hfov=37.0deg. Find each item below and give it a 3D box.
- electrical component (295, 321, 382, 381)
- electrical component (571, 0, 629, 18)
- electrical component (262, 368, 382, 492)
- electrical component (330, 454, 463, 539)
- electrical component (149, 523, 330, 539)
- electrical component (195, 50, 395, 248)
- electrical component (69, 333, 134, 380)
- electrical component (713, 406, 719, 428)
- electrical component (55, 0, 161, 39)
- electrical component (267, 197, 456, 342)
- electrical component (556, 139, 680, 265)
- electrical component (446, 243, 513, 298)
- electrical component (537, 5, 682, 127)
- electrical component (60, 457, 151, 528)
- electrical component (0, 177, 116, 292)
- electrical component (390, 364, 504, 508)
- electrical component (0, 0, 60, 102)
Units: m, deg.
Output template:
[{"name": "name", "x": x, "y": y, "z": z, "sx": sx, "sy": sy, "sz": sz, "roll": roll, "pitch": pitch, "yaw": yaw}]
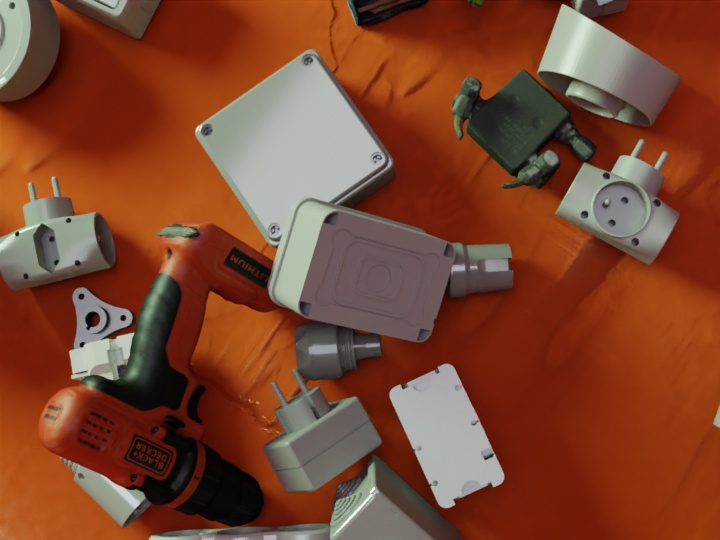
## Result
[{"name": "electrical component", "x": -0.015, "y": 0.057, "z": 0.786, "sx": 0.062, "sy": 0.043, "sz": 0.043, "roll": -6, "pitch": 83, "yaw": 3}, {"name": "electrical component", "x": 0.156, "y": -0.223, "z": 0.800, "sx": 0.077, "sy": 0.047, "sz": 0.065, "roll": -11, "pitch": 83, "yaw": 4}, {"name": "electrical component", "x": -0.036, "y": 0.108, "z": 0.761, "sx": 0.066, "sy": 0.047, "sz": 0.076, "roll": -30, "pitch": 93, "yaw": -29}, {"name": "electrical component", "x": 0.025, "y": 0.182, "z": 0.739, "sx": 0.100, "sy": 0.099, "sz": 0.048, "roll": 43, "pitch": 93, "yaw": -3}, {"name": "electrical component", "x": -0.081, "y": 0.223, "z": 0.768, "sx": 0.138, "sy": 0.052, "sz": 0.073, "roll": -4, "pitch": 83, "yaw": 5}, {"name": "electrical component", "x": -0.046, "y": -0.087, "z": 0.798, "sx": 0.109, "sy": 0.056, "sz": 0.108, "roll": -35, "pitch": 82, "yaw": 1}, {"name": "electrical component", "x": -0.169, "y": 0.080, "z": 0.791, "sx": 0.078, "sy": 0.058, "sz": 0.057, "roll": -13, "pitch": 79, "yaw": 3}, {"name": "electrical component", "x": 0.293, "y": 0.102, "z": 0.727, "sx": 0.099, "sy": 0.099, "sz": 0.064, "roll": 26, "pitch": 93, "yaw": 8}, {"name": "electrical component", "x": -0.204, "y": -0.231, "z": 0.827, "sx": 0.096, "sy": 0.061, "sz": 0.061, "roll": 26, "pitch": 87, "yaw": 8}, {"name": "electrical component", "x": 0.000, "y": 0.000, "z": 0.754, "sx": 0.113, "sy": 0.057, "sz": 0.078, "roll": 14, "pitch": 95, "yaw": -31}, {"name": "electrical component", "x": 0.195, "y": -0.056, "z": 0.778, "sx": 0.077, "sy": 0.044, "sz": 0.079, "roll": 30, "pitch": 86, "yaw": 8}, {"name": "electrical component", "x": 0.086, "y": -0.001, "z": 0.786, "sx": 0.046, "sy": 0.040, "sz": 0.040, "roll": -4, "pitch": 83, "yaw": -1}, {"name": "electrical component", "x": 0.178, "y": -0.145, "z": 0.766, "sx": 0.099, "sy": 0.099, "sz": 0.064, "roll": 26, "pitch": 93, "yaw": 8}, {"name": "electrical component", "x": -0.188, "y": 0.146, "z": 0.791, "sx": 0.081, "sy": 0.043, "sz": 0.043, "roll": 42, "pitch": 89, "yaw": 9}, {"name": "electrical component", "x": -0.233, "y": -0.031, "z": 0.816, "sx": 0.077, "sy": 0.043, "sz": 0.079, "roll": -14, "pitch": 82, "yaw": 4}, {"name": "electrical component", "x": 0.062, "y": 0.117, "z": 0.765, "sx": 0.050, "sy": 0.055, "sz": 0.089, "roll": -25, "pitch": 82, "yaw": 2}, {"name": "electrical component", "x": -0.283, "y": -0.180, "z": 0.826, "sx": 0.108, "sy": 0.060, "sz": 0.108, "roll": 1, "pitch": 92, "yaw": 16}]
